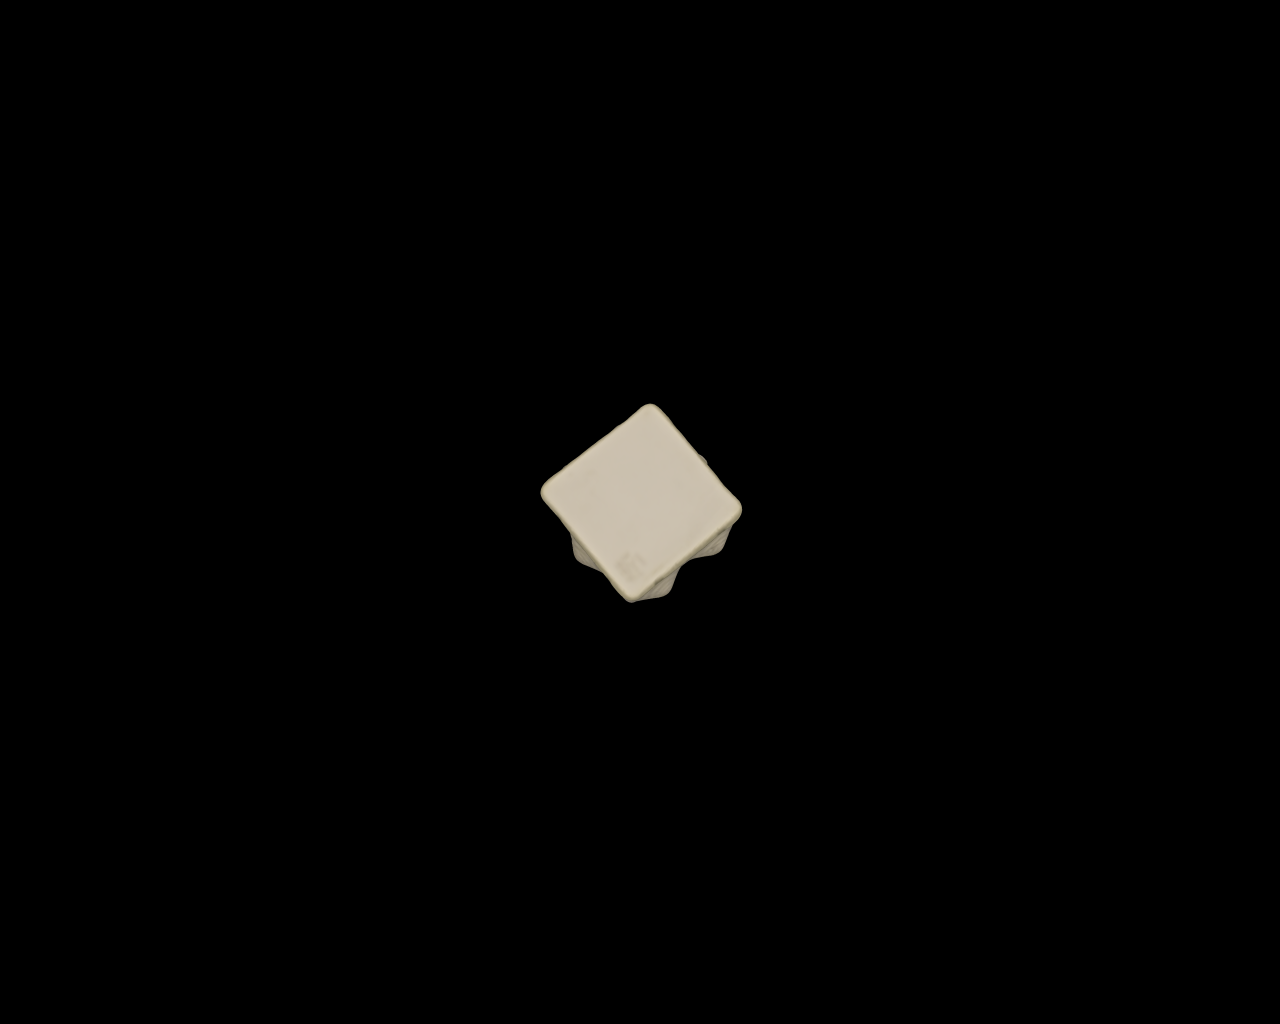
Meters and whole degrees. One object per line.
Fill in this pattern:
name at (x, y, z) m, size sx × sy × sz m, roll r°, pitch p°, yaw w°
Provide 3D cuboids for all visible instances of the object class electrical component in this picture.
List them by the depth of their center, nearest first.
electrical component at (0.001, -0.003, 0.650) m, size 0.100 × 0.100 × 0.048 m, roll -38°, pitch -9°, yaw -7°
